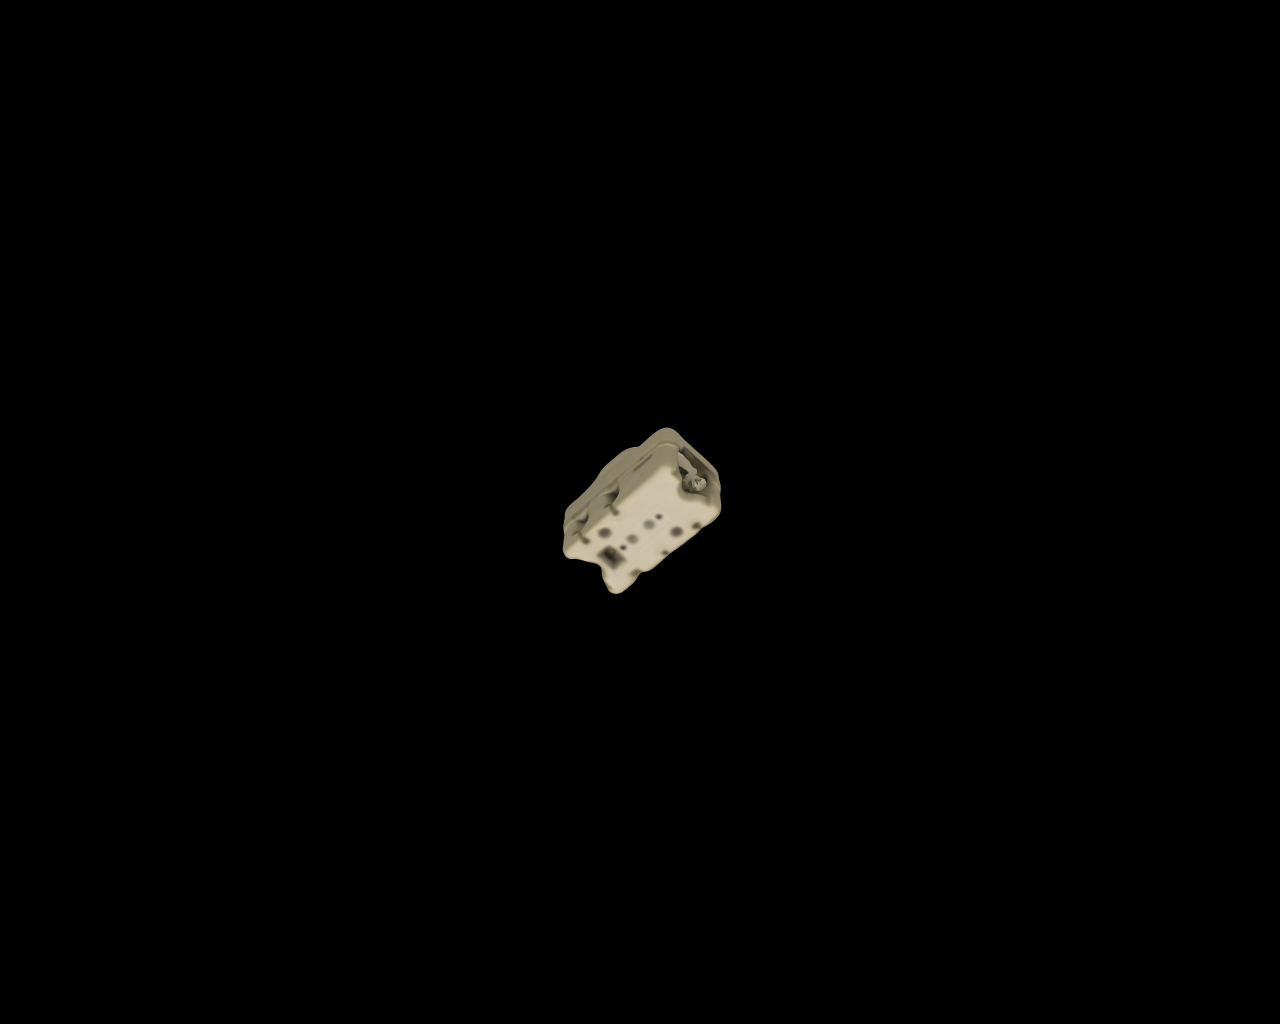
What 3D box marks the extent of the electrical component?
[{"bbox_3d":[0.001,-0.003,0.650,0.089,0.050,0.056,-39,24,22],"label":"electrical component"}]
